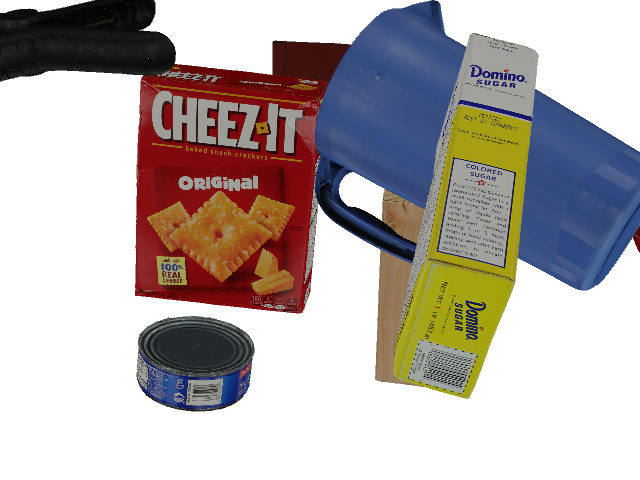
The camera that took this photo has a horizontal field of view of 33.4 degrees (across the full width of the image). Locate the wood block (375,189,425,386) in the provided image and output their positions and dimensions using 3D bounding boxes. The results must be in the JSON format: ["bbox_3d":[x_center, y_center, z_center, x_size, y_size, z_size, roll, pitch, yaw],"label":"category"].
[{"bbox_3d":[0.104,0.032,1.010,0.091,0.206,0.090,6,33,10],"label":"wood block"}]

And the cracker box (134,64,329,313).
[{"bbox_3d":[-0.084,-0.046,0.989,0.164,0.214,0.072,7,22,4],"label":"cracker box"}]

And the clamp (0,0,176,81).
[{"bbox_3d":[-0.172,-0.123,0.648,0.171,0.039,0.120,-2,21,-5],"label":"clamp"}]

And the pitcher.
[{"bbox_3d":[0.120,-0.057,0.809,0.243,0.149,0.144,33,48,18],"label":"pitcher"}]

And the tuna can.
[{"bbox_3d":[-0.093,0.091,0.791,0.086,0.034,0.086,6,23,-3],"label":"tuna can"}]

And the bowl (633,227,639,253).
[{"bbox_3d":[0.407,0.006,1.147,0.162,0.055,0.162,-1,26,0],"label":"bowl"}]

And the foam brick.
[{"bbox_3d":[-0.010,-0.190,1.166,0.078,0.051,0.053,0,12,-16],"label":"foam brick"}]

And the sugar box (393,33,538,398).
[{"bbox_3d":[0.077,-0.017,0.549,0.048,0.176,0.093,16,-43,4],"label":"sugar box"}]
